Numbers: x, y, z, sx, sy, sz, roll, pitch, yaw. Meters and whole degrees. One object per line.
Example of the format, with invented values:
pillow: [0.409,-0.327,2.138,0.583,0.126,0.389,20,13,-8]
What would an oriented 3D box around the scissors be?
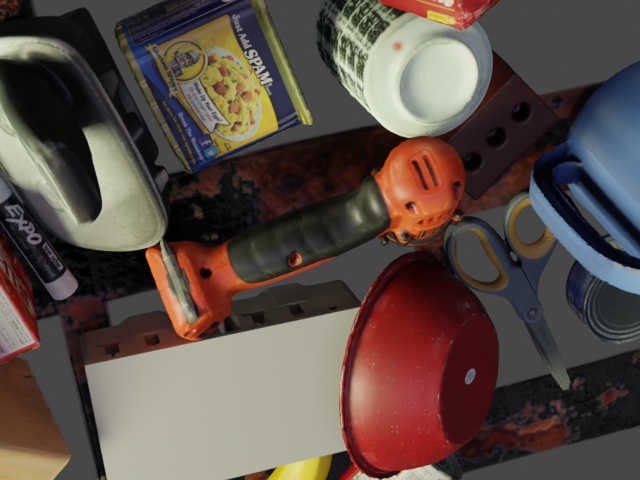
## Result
scissors: [0.169,0.035,0.807,0.096,0.016,0.201,-44,123,9]

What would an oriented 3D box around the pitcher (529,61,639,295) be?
pitcher: [0.253,-0.005,0.676,0.144,0.243,0.149,31,112,-33]

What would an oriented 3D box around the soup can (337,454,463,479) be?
soup can: [0.052,0.194,0.828,0.068,0.068,0.102,36,102,-32]

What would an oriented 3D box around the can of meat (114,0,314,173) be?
can of meat: [-0.062,-0.098,0.625,0.084,0.057,0.102,-25,123,-1]

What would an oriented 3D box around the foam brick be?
foam brick: [0.105,-0.077,0.698,0.078,0.051,0.053,-46,123,10]

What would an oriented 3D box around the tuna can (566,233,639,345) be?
tuna can: [0.233,0.035,0.818,0.086,0.034,0.086,-8,121,-14]

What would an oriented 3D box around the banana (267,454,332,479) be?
banana: [-0.053,0.202,0.818,0.069,0.037,0.198,42,97,-3]

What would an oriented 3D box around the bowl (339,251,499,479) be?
bowl: [0.079,0.091,0.731,0.161,0.055,0.162,-19,113,-53]

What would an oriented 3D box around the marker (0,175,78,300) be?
marker: [-0.186,-0.012,0.654,0.020,0.020,0.121,-28,124,-2]

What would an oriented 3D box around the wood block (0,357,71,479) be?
wood block: [-0.263,0.110,0.619,0.090,0.091,0.205,-49,142,13]

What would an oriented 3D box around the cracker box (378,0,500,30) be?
cracker box: [0.084,-0.237,0.516,0.164,0.072,0.213,-41,138,-20]

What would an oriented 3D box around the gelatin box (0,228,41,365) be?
gelatin box: [-0.199,0.018,0.634,0.030,0.073,0.089,-26,124,-4]

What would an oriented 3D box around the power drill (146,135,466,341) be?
power drill: [-0.004,0.001,0.652,0.187,0.184,0.057,-24,81,-2]
